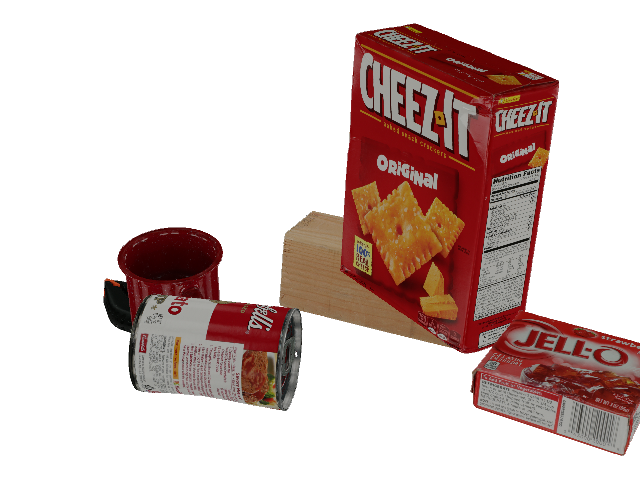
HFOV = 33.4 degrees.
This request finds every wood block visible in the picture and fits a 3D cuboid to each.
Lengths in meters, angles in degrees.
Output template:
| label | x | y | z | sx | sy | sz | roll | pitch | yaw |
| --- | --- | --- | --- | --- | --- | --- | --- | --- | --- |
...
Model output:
| label | x | y | z | sx | sy | sz | roll | pitch | yaw |
| --- | --- | --- | --- | --- | --- | --- | --- | --- | --- |
| wood block | 0.068 | 0.041 | 1.183 | 0.206 | 0.091 | 0.090 | 13 | 24 | 18 |

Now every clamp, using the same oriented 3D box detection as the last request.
| label | x | y | z | sx | sy | sz | roll | pitch | yaw |
| --- | --- | --- | --- | --- | --- | --- | --- | --- | --- |
| clamp | -0.166 | 0.089 | 1.148 | 0.210 | 0.036 | 0.164 | 18 | 20 | 27 |

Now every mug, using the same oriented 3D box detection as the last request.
| label | x | y | z | sx | sy | sz | roll | pitch | yaw |
| --- | --- | --- | --- | --- | --- | --- | --- | --- | --- |
| mug | -0.126 | 0.051 | 0.955 | 0.093 | 0.081 | 0.117 | -18 | 36 | -26 |

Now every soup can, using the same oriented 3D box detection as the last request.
| label | x | y | z | sx | sy | sz | roll | pitch | yaw |
| --- | --- | --- | --- | --- | --- | --- | --- | --- | --- |
| soup can | -0.068 | 0.074 | 0.709 | 0.102 | 0.068 | 0.068 | 5 | 1 | 10 |

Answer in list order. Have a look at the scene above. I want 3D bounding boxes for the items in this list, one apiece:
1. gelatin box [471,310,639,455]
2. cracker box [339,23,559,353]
| label | x | y | z | sx | sy | sz | roll | pitch | yaw |
| --- | --- | --- | --- | --- | --- | --- | --- | --- | --- |
| gelatin box | 0.139 | 0.076 | 0.599 | 0.089 | 0.030 | 0.073 | 16 | 31 | 26 |
| cracker box | 0.090 | -0.042 | 0.833 | 0.072 | 0.214 | 0.164 | -16 | 33 | -31 |
